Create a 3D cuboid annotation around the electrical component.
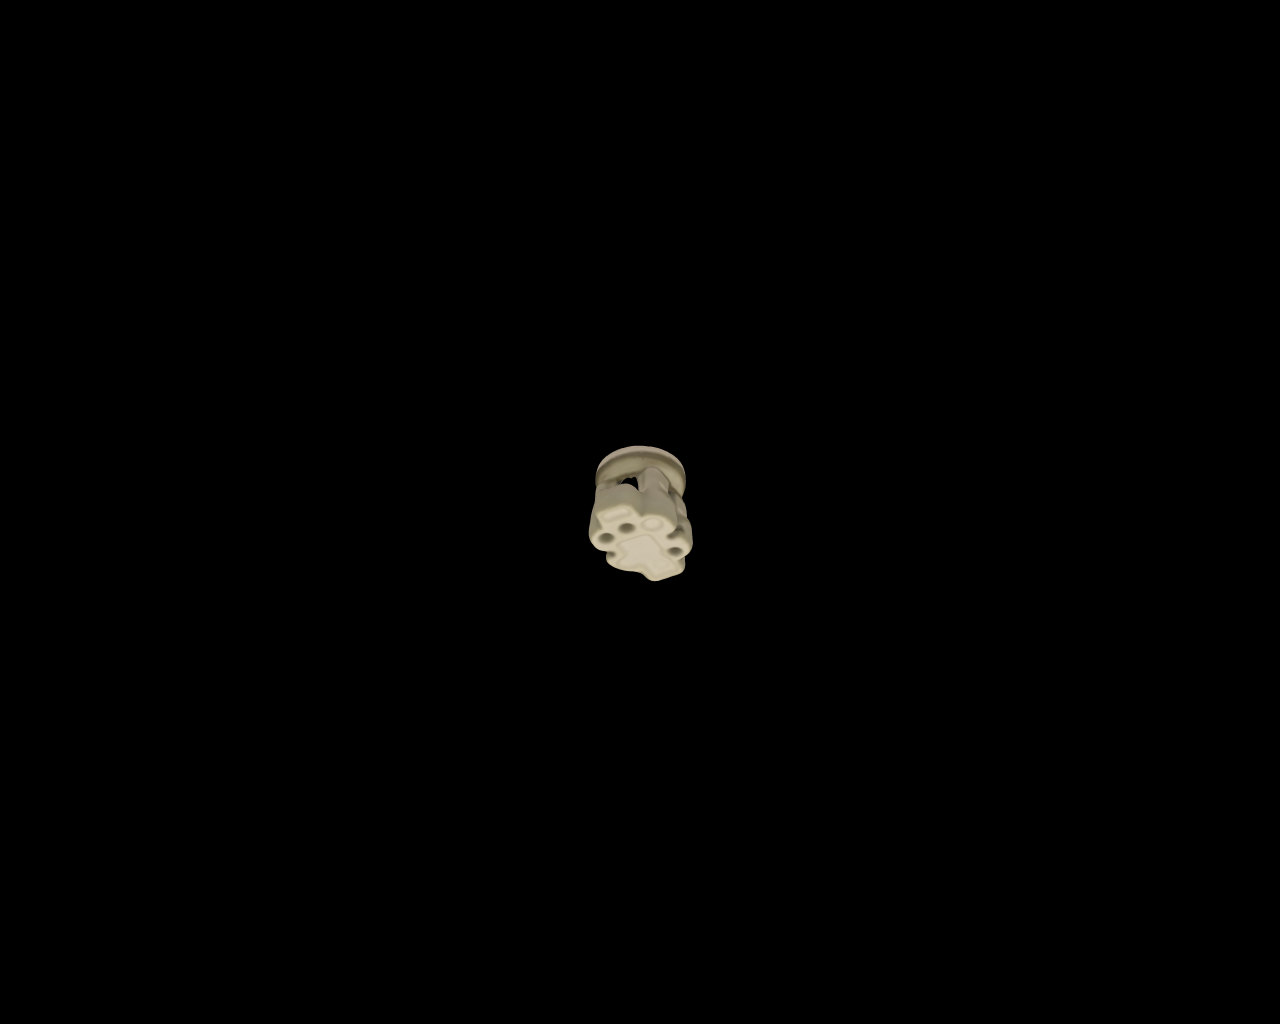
[{"bbox_3d":[0.001,-0.003,0.650,0.058,0.057,0.078,-17,-41,21],"label":"electrical component"}]
